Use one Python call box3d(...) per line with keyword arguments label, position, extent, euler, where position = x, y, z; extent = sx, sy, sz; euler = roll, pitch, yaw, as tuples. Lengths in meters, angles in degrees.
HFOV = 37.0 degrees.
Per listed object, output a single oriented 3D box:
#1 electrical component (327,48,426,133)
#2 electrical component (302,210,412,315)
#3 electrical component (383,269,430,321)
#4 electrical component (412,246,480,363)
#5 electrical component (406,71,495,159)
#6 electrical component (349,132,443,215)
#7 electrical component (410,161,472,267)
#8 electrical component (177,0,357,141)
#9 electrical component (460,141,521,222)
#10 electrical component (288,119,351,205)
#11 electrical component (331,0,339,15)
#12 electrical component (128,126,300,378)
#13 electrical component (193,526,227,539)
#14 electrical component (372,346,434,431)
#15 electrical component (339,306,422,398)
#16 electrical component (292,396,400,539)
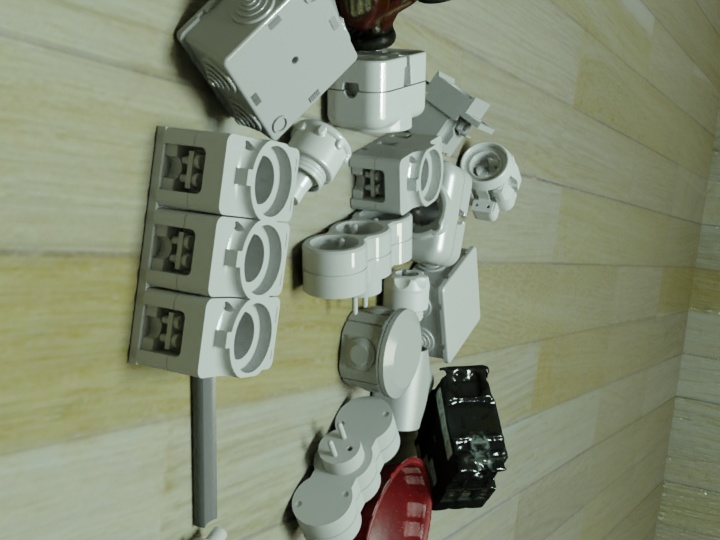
box3d(label="electrical component", position=(0.014, -0.145, 0.872), extent=(0.095, 0.054, 0.059), euler=(-30, 125, -58))
box3d(label="electrical component", position=(0.000, 0.000, 0.893), extent=(0.138, 0.052, 0.073), euler=(-34, 128, -57))
box3d(label="electrical component", position=(0.042, 0.033, 1.003), extent=(0.043, 0.043, 0.062), euler=(-26, 122, -60))
box3d(label="electrical component", position=(0.081, 0.031, 1.075), extent=(0.099, 0.048, 0.099), euler=(-48, 139, -49))
box3d(label="electrical component", position=(0.078, -0.141, 0.986), extent=(0.063, 0.081, 0.042), euler=(-56, 158, 15))
box3d(label="electrical component", position=(0.037, -0.085, 0.937), extent=(0.089, 0.056, 0.050), euler=(-37, 131, -55))
box3d(label="electrical component", position=(0.065, -0.054, 1.009), extent=(0.059, 0.054, 0.095), euler=(13, 87, -65))
box3d(label="electrical component", position=(-0.056, -0.144, 0.695), extent=(0.099, 0.048, 0.099), euler=(-47, 146, -9))
box3d(label="electrical component", position=(0.137, -0.100, 1.141), extent=(0.057, 0.058, 0.078), euler=(58, 48, -58))
box3d(label="electrical component", position=(-0.039, -0.077, 0.798), extent=(0.062, 0.048, 0.048), euler=(-61, 149, -23))
box3d(label="electrical component", position=(-0.034, -0.171, 0.776), extent=(0.043, 0.043, 0.081), euler=(-62, 149, -35))
box3d(label="electrical component", position=(-0.089, -0.011, 0.694), extent=(0.089, 0.062, 0.150), euler=(2, 97, -64))
box3d(label="electrical component", position=(-0.112, 0.203, 0.748), extent=(0.061, 0.035, 0.035), euler=(-52, 142, -50))
box3d(label="electrical component", position=(0.047, 0.109, 1.038), extent=(0.079, 0.043, 0.077), euler=(-9, 106, -64))
box3d(label="electrical component", position=(0.020, 0.071, 0.959), extent=(0.080, 0.051, 0.080), euler=(-31, 125, -58))
box3d(label="electrical component", position=(-0.014, 0.161, 0.917), extent=(0.138, 0.052, 0.073), euler=(-60, 147, -38))
